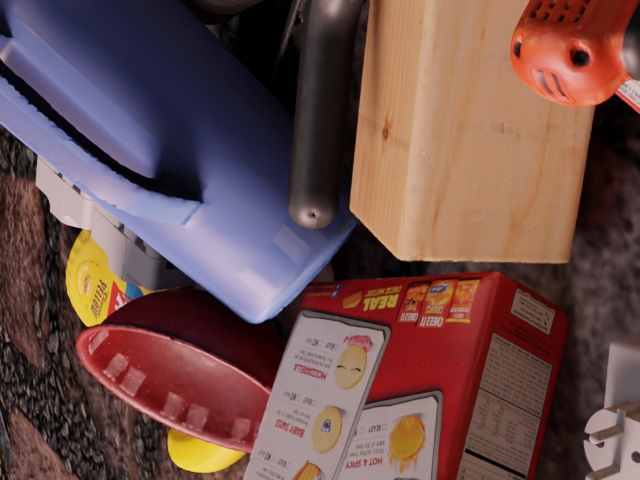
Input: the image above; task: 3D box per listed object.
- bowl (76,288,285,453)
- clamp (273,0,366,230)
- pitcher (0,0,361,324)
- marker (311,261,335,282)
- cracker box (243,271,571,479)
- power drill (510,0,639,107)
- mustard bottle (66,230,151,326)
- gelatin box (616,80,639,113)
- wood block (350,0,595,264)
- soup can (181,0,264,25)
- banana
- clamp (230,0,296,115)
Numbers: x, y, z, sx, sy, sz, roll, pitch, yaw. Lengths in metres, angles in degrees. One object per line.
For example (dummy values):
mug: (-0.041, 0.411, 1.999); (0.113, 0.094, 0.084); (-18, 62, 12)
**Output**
bowl: (-0.076, 0.079, 0.700); (0.162, 0.162, 0.055); (-21, 38, 52)
clamp: (0.004, -0.132, 0.536); (0.164, 0.036, 0.210); (-105, 22, -61)
pitcher: (-0.094, -0.061, 0.628); (0.243, 0.149, 0.145); (42, 158, -3)
marker: (-0.005, 0.001, 0.708); (0.020, 0.020, 0.121); (-20, 81, 52)
cracker box: (0.033, 0.128, 0.570); (0.164, 0.072, 0.213); (-7, 62, 53)
power drill: (0.180, -0.117, 0.379); (0.188, 0.057, 0.184); (19, 75, 41)
mustard bottle: (-0.143, 0.067, 0.860); (0.192, 0.058, 0.096); (46, 124, 41)
gelatin box: (0.169, -0.087, 0.459); (0.073, 0.030, 0.089); (50, 132, 33)
wood block: (0.076, -0.101, 0.506); (0.091, 0.090, 0.206); (-128, 42, -67)
soup can: (-0.047, -0.173, 0.634); (0.102, 0.068, 0.068); (-7, 91, 58)
banana: (-0.075, 0.135, 0.808); (0.198, 0.037, 0.069); (-35, 69, 49)
clamp: (-0.028, -0.118, 0.703); (0.120, 0.039, 0.171); (33, 119, 50)
